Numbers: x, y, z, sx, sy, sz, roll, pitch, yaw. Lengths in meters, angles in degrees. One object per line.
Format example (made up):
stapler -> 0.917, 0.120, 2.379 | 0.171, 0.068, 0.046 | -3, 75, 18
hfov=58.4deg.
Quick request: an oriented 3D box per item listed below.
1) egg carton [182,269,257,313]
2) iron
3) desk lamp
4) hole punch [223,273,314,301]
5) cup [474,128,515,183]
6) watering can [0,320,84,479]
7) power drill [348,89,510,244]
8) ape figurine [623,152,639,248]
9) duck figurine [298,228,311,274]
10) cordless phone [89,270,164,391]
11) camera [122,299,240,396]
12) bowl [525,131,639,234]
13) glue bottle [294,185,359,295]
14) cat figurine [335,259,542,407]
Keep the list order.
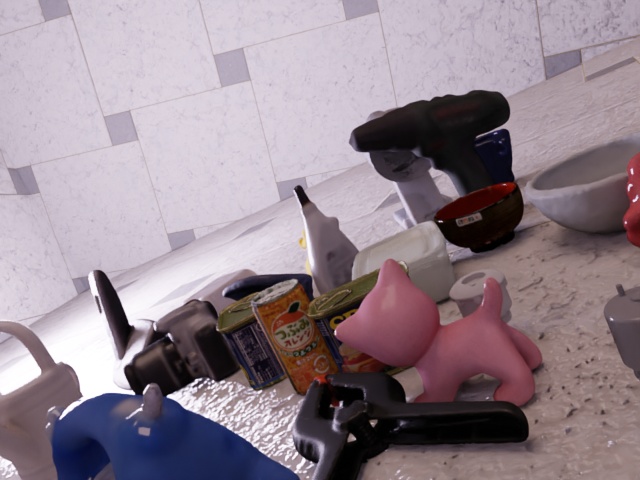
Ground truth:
egg carton -> -0.167, 0.107, 0.990 | 0.107, 0.069, 0.151 | -18, 12, 37
iron -> -0.141, 0.166, 0.406 | 0.257, 0.141, 0.119 | -17, 14, 42
desk lamp -> 0.146, -0.130, 1.008 | 0.118, 0.214, 0.203 | -26, 10, 1
hole punch -> -0.070, 0.079, 0.826 | 0.108, 0.091, 0.101 | -19, 12, 36
cup -> 0.300, -0.132, 0.977 | 0.092, 0.095, 0.117 | -28, 10, -12
watering can -> -0.335, 0.183, 0.656 | 0.101, 0.194, 0.172 | -28, 10, -11
power drill -> 0.179, -0.106, 0.816 | 0.230, 0.208, 0.075 | -27, 10, -8
ape figurine -> 0.296, -0.037, 0.496 | 0.078, 0.092, 0.076 | -25, 10, 3
duck figurine -> 0.003, 0.010, 1.016 | 0.104, 0.086, 0.078 | -15, 15, 47
cordless phone -> -0.296, 0.130, 0.859 | 0.094, 0.185, 0.147 | -33, 12, -34
camera -> -0.191, 0.145, 0.762 | 0.137, 0.101, 0.143 | -29, 10, -16
bowl -> 0.309, -0.053, 0.601 | 0.167, 0.075, 0.167 | -25, 10, 5
glue bottle -> 0.007, 0.003, 0.787 | 0.078, 0.173, 0.037 | -32, 12, -28
cat figurine -> 0.082, 0.067, 0.426 | 0.127, 0.118, 0.067 | -21, 11, 28
